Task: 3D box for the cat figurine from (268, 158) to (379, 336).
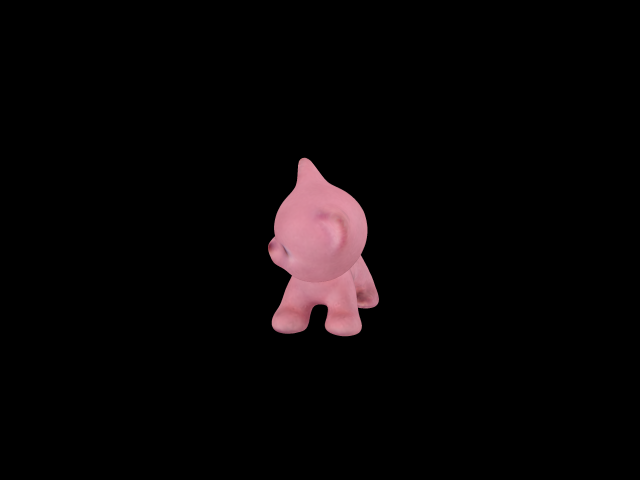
[{"bbox_3d":[0.004,0.001,0.400,0.067,0.118,0.128,2,11,12],"label":"cat figurine"}]
